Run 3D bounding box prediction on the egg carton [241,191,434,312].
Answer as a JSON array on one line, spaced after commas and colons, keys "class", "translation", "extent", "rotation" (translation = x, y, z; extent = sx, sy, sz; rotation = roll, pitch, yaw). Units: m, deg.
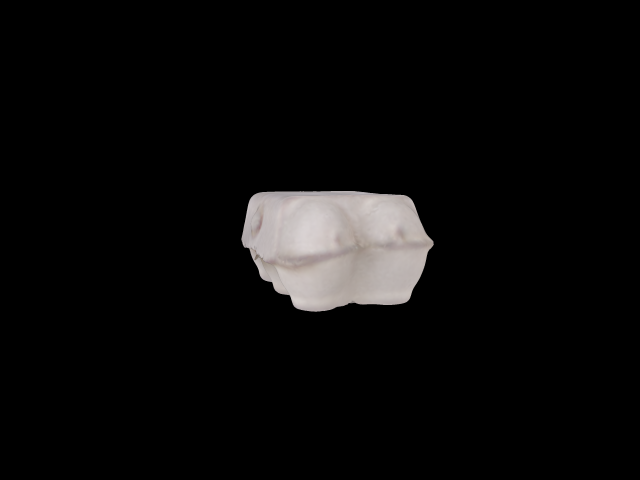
[{"class": "egg carton", "translation": [0.004, 0.001, 0.400], "extent": [0.107, 0.069, 0.150], "rotation": [-2, 7, -19]}]
